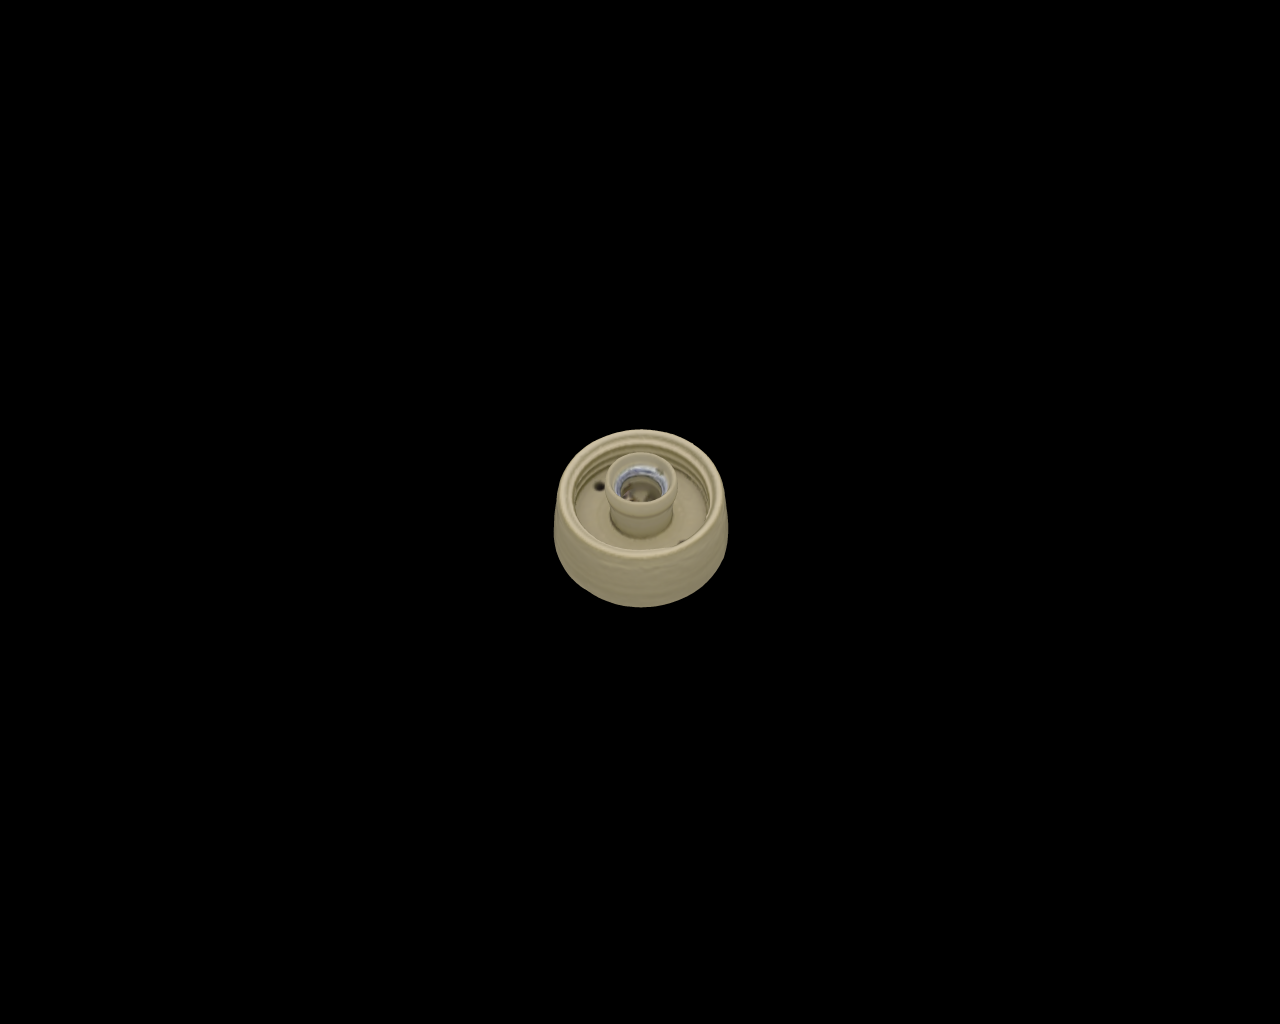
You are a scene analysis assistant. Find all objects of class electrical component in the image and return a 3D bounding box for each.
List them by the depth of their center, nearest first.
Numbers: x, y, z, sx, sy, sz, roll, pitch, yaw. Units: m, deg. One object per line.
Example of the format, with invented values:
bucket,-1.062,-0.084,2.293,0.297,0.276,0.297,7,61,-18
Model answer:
electrical component,0.001,-0.003,0.650,0.108,0.108,0.060,0,-37,0
